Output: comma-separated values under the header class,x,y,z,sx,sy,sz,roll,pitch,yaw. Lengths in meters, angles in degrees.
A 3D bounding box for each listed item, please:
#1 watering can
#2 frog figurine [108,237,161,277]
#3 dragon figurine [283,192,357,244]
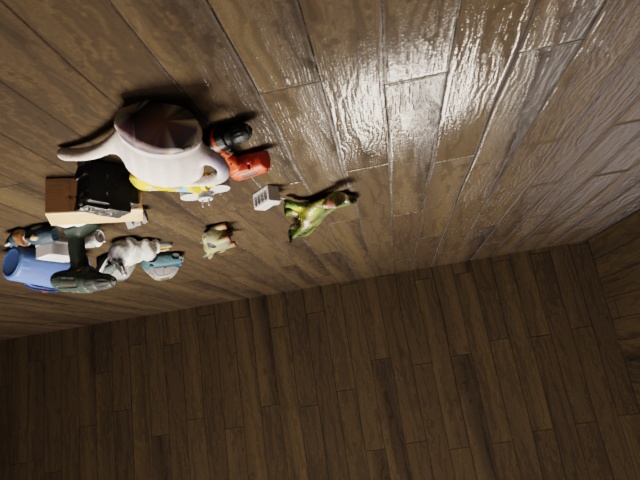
class,x,y,z,sx,sy,sz,roll,pitch,yaw
watering can,-0.345,-0.174,0.986,0.347,0.106,0.220,9,155,-8
frog figurine,-0.622,0.034,1.731,0.162,0.124,0.134,-44,156,-27
dragon figurine,0.005,-0.082,1.631,0.243,0.123,0.408,-16,176,-4
